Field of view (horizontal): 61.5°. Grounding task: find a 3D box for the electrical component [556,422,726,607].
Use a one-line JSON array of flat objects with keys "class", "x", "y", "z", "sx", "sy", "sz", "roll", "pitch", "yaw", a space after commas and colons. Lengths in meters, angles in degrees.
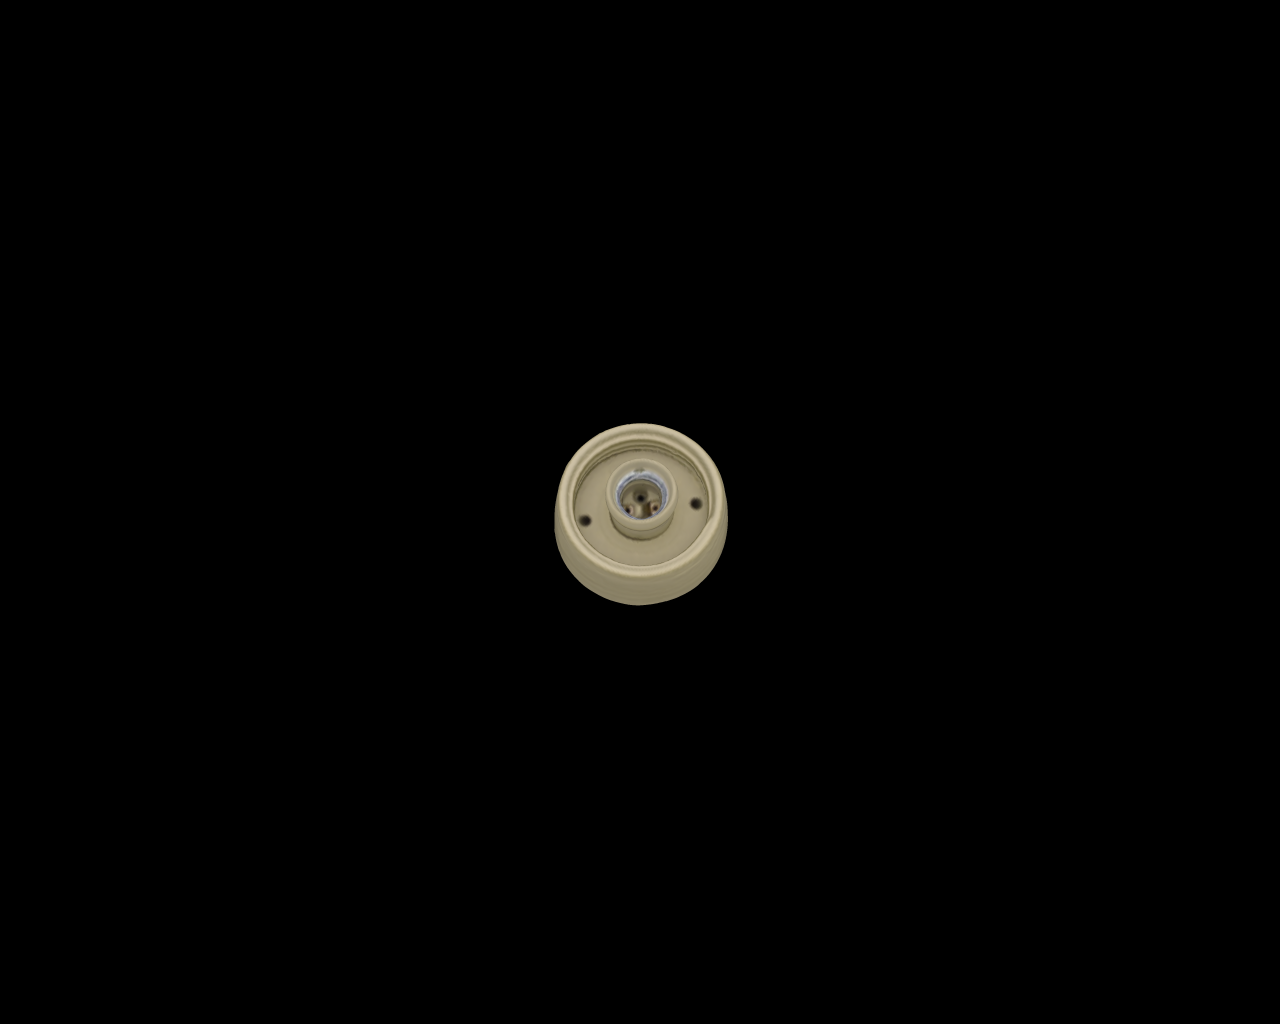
[{"class": "electrical component", "x": 0.001, "y": -0.003, "z": 0.650, "sx": 0.108, "sy": 0.108, "sz": 0.060, "roll": 0, "pitch": -21, "yaw": 0}]
